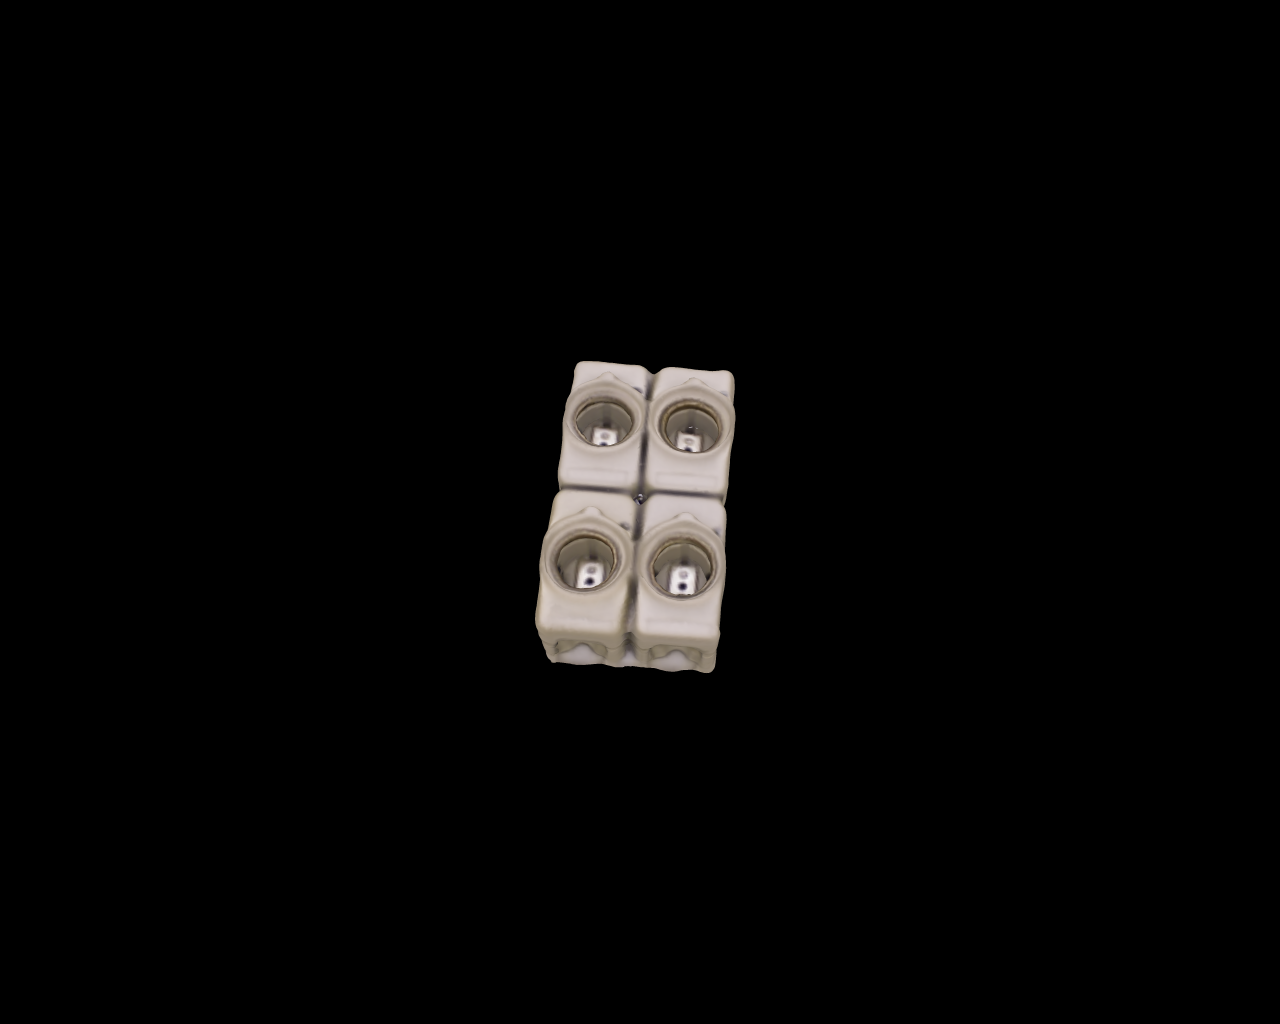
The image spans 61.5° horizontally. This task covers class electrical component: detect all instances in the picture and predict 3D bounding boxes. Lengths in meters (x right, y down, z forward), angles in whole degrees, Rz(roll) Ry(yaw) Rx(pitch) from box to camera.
[{"bbox_3d":[0.001,-0.003,0.650,0.105,0.186,0.060,4,-28,2],"label":"electrical component"}]
